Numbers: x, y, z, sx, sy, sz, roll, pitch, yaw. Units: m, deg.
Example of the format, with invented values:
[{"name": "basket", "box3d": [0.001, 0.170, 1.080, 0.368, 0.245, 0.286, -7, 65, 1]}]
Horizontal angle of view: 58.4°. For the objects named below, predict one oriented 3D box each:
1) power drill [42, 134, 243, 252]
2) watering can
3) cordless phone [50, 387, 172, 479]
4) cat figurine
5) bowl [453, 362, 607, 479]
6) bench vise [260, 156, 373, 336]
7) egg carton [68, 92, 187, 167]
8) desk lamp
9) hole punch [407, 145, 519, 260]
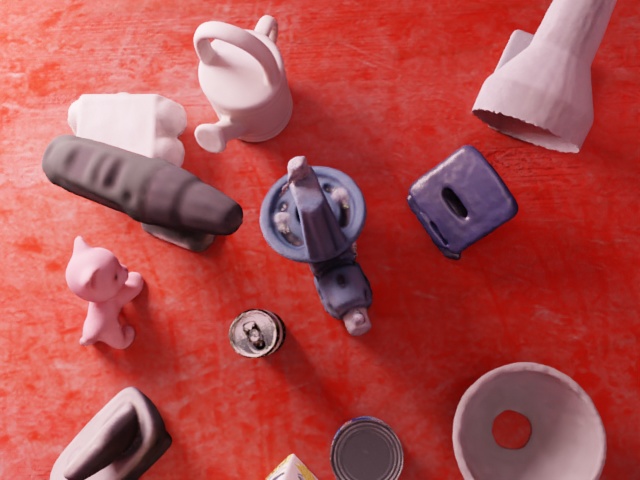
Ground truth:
[{"name": "power drill", "box3d": [-0.176, -0.045, 0.641, 0.229, 0.208, 0.076, 20, 82, 5]}, {"name": "watering can", "box3d": [-0.090, -0.184, 0.668, 0.101, 0.194, 0.173, 0, 81, 2]}, {"name": "cordless phone", "box3d": [-0.247, 0.239, 0.612, 0.094, 0.185, 0.148, 40, 85, 7]}, {"name": "cat figurine", "box3d": [-0.261, 0.064, 0.673, 0.067, 0.118, 0.128, 5, 81, 3]}, {"name": "bowl", "box3d": [0.229, 0.223, 0.657, 0.167, 0.075, 0.167, 0, 81, 2]}, {"name": "bench vise", "box3d": [0.015, -0.005, 0.624, 0.121, 0.220, 0.207, -40, 82, -4]}, {"name": "egg carton", "box3d": [-0.245, -0.132, 0.727, 0.150, 0.069, 0.107, -1, 81, 2]}, {"name": "desk lamp", "box3d": [0.250, -0.185, 0.648, 0.118, 0.213, 0.203, 23, 83, 5]}, {"name": "hole punch", "box3d": [0.169, -0.043, 0.691, 0.101, 0.091, 0.108, -34, 82, -3]}]
